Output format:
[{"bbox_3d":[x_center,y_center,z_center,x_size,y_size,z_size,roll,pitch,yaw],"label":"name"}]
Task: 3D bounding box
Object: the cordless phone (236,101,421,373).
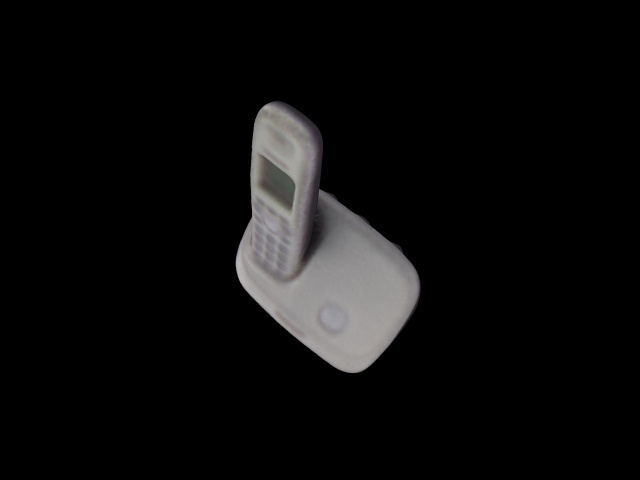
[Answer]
[{"bbox_3d":[0.004,0.001,0.400,0.147,0.185,0.094,36,66,19],"label":"cordless phone"}]
